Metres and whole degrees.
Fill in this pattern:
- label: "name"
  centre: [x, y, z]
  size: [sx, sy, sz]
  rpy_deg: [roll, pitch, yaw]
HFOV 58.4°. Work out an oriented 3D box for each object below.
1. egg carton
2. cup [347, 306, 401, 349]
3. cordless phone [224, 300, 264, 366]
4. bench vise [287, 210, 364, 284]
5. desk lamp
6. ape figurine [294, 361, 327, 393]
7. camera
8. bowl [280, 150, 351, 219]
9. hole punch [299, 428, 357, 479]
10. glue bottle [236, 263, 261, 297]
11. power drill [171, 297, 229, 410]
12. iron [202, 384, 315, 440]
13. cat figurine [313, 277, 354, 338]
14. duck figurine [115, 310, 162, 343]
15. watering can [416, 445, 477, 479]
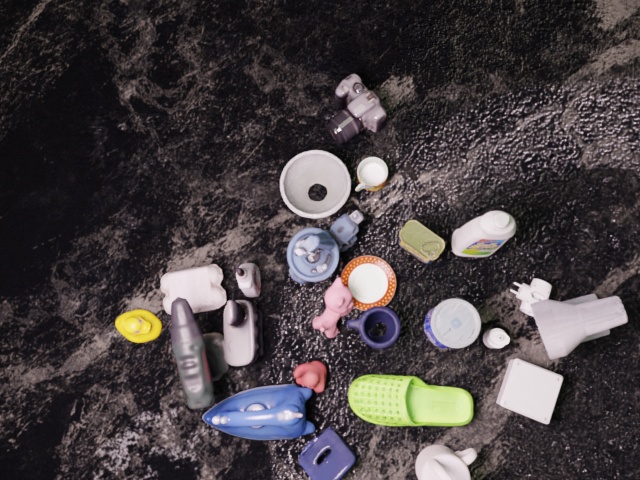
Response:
- label: "egg carton"
  centre: [-0.295, 0.118, 1.337]
  size: [0.150, 0.069, 0.107]
  rpy_deg: [-12, 78, 1]
- label: "cup"
  centre: [0.119, 0.196, 1.281]
  size: [0.117, 0.095, 0.092]
  rpy_deg: [5, 79, 5]
- label: "cordless phone"
  centre: [-0.182, 0.201, 1.254]
  size: [0.094, 0.185, 0.147]
  rpy_deg: [-8, 78, 2]
- label: "bench vise"
  centre: [0.001, -0.002, 1.264]
  size: [0.121, 0.220, 0.207]
  rpy_deg: [30, 82, 9]
- label: "desk lamp"
  centre: [0.531, 0.170, 1.199]
  size: [0.203, 0.213, 0.118]
  rpy_deg: [-17, 78, 1]
- label: "ape figurine"
  centre: [-0.019, 0.305, 1.270]
  size: [0.076, 0.092, 0.077]
  rpy_deg: [-37, 79, -4]
- label: "camera"
  centre: [0.074, -0.310, 1.382]
  size: [0.137, 0.101, 0.143]
  rpy_deg: [-38, 79, -4]
- label: "bowl"
  centre: [-0.009, -0.125, 1.364]
  size: [0.167, 0.075, 0.167]
  rpy_deg: [-1, 79, 4]
- label: "hole punch"
  centre: [0.013, 0.473, 1.235]
  size: [0.109, 0.091, 0.101]
  rpy_deg: [-45, 79, -5]
- label: "glue bottle"
  centre: [-0.165, 0.083, 1.282]
  size: [0.037, 0.173, 0.078]
  rpy_deg: [-8, 78, 3]
- label: "power drill"
  centre: [-0.262, 0.244, 1.238]
  size: [0.075, 0.208, 0.229]
  rpy_deg: [-14, 78, 1]
- label: "iron"
  centre: [-0.144, 0.382, 1.238]
  size: [0.258, 0.141, 0.118]
  rpy_deg: [-6, 78, 3]
- label: "cat figurine"
  centre: [0.032, 0.153, 1.284]
  size: [0.067, 0.118, 0.128]
  rpy_deg: [28, 82, 9]
- label: "duck figurine"
  centre: [-0.427, 0.197, 1.321]
  size: [0.104, 0.086, 0.077]
  rpy_deg: [10, 80, 6]
- label: "watering can"
  centre: [0.249, 0.490, 1.164]
  size: [0.101, 0.194, 0.173]
  rpy_deg: [29, 82, 9]
